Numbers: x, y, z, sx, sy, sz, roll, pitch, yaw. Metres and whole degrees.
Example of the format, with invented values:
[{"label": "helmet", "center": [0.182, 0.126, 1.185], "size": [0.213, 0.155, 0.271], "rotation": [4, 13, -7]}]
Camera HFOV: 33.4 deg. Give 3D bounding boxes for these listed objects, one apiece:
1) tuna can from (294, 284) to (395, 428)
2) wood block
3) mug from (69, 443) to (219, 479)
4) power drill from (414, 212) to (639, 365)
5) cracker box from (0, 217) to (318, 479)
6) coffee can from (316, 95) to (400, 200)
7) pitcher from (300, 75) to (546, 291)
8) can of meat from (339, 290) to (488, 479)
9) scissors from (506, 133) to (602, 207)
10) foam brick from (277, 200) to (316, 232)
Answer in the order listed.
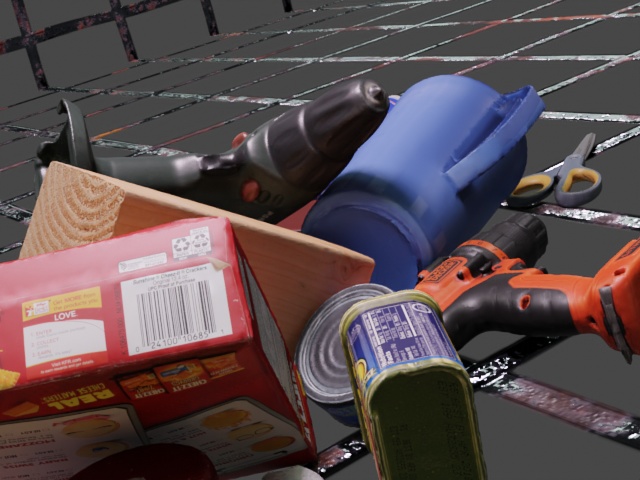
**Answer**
[{"label": "tuna can", "center": [0.026, 0.070, 0.660], "size": [0.086, 0.033, 0.086], "rotation": [-24, 45, 26]}, {"label": "wood block", "center": [-0.076, 0.024, 0.676], "size": [0.205, 0.091, 0.090], "rotation": [16, 3, -44]}, {"label": "mug", "center": [-0.072, 0.150, 0.486], "size": [0.093, 0.081, 0.117], "rotation": [-23, 20, -27]}, {"label": "power drill", "center": [0.154, 0.026, 0.702], "size": [0.188, 0.057, 0.184], "rotation": [-9, 22, 47]}, {"label": "cracker box", "center": [-0.099, 0.075, 0.550], "size": [0.164, 0.072, 0.213], "rotation": [-13, -26, 2]}, {"label": "coffee can", "center": [0.028, -0.073, 1.048], "size": [0.140, 0.103, 0.103], "rotation": [-21, 19, -20]}, {"label": "pitcher", "center": [0.085, -0.042, 0.865], "size": [0.145, 0.149, 0.242], "rotation": [16, 31, 18]}, {"label": "can of meat", "center": [0.049, 0.089, 0.550], "size": [0.057, 0.102, 0.084], "rotation": [-13, 20, -1]}, {"label": "scissors", "center": [0.225, -0.068, 1.025], "size": [0.096, 0.016, 0.201], "rotation": [-9, 18, 12]}, {"label": "foam brick", "center": [-0.006, 0.001, 0.935], "size": [0.053, 0.051, 0.078], "rotation": [-1, 22, 31]}]
